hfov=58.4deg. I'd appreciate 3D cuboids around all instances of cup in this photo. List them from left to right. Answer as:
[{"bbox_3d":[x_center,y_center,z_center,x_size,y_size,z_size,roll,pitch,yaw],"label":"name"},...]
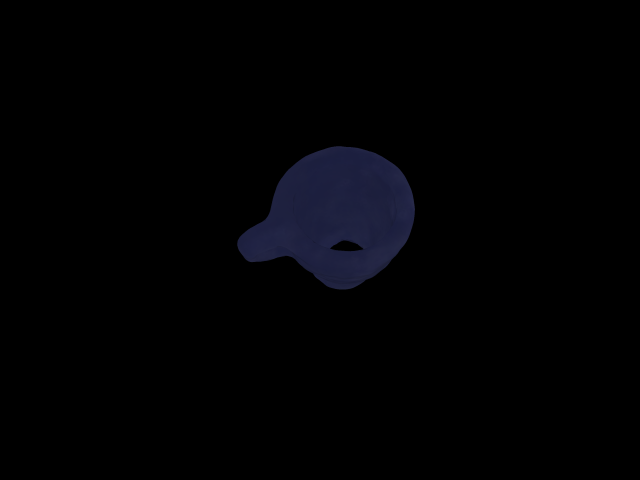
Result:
[{"bbox_3d":[0.004,0.001,0.400,0.118,0.095,0.091,-22,65,-10],"label":"cup"}]
